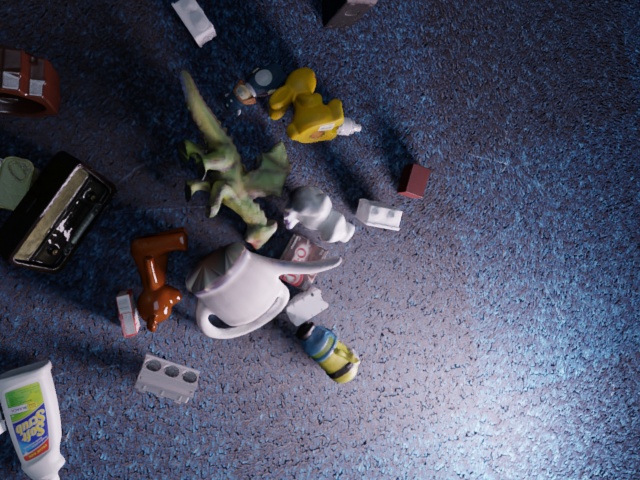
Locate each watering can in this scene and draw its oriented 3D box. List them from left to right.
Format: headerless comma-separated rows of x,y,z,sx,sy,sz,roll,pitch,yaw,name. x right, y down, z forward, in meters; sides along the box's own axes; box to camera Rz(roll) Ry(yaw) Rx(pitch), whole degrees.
-0.139,0.085,1.127,0.347,0.106,0.220,-36,126,4,watering can

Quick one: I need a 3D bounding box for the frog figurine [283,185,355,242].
0.004,-0.059,1.179,0.159,0.134,0.125,9,60,2,frog figurine

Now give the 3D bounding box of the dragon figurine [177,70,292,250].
-0.180,-0.177,1.165,0.244,0.122,0.409,-8,95,-33,dragon figurine
